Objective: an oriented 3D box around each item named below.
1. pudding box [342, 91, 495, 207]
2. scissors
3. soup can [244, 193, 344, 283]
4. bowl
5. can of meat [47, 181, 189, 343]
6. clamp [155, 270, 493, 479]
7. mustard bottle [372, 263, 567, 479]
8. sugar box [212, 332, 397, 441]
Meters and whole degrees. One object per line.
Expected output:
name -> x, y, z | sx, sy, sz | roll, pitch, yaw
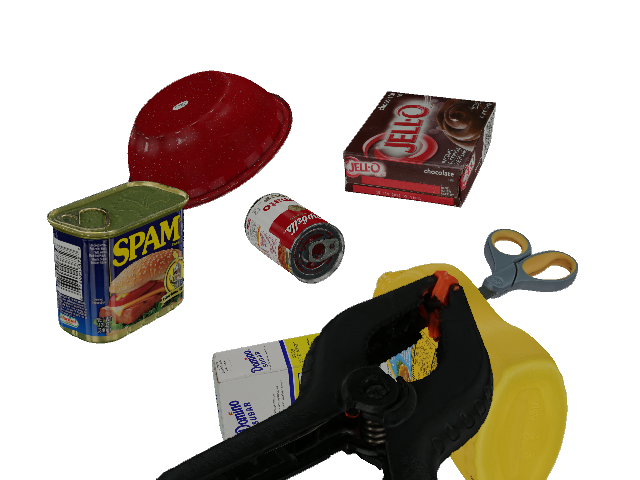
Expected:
pudding box -> 0.076, -0.071, 0.804 | 0.090, 0.039, 0.113 | 9, 32, 18
scissors -> 0.147, 0.029, 0.950 | 0.201, 0.016, 0.096 | -10, 39, -35
soup can -> -0.029, -0.004, 1.147 | 0.068, 0.068, 0.102 | 0, 21, -34
bowl -> -0.108, -0.098, 0.923 | 0.162, 0.055, 0.162 | -19, 37, 15
can of meat -> -0.139, 0.014, 0.745 | 0.058, 0.084, 0.101 | 16, 26, 29
clamp -> 0.028, 0.078, 0.420 | 0.120, 0.039, 0.171 | 29, 51, 21
mustard bottle -> 0.078, 0.069, 0.659 | 0.058, 0.096, 0.192 | -9, 27, -18
sugar box -> -0.005, 0.128, 0.945 | 0.176, 0.093, 0.048 | -8, 37, -8
